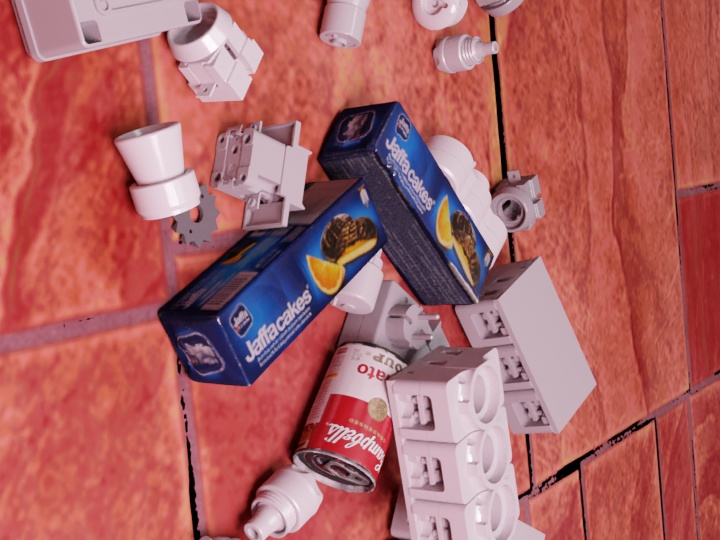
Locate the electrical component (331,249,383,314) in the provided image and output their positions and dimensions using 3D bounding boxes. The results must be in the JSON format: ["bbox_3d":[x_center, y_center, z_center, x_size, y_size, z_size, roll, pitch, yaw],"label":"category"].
[{"bbox_3d":[0.000,0.000,0.887,0.040,0.040,0.078,42,56,-44],"label":"electrical component"}]

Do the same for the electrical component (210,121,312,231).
[{"bbox_3d":[-0.074,-0.073,0.791,0.064,0.042,0.081,21,70,-47],"label":"electrical component"}]

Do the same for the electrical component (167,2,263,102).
[{"bbox_3d":[-0.103,-0.153,0.754,0.055,0.048,0.066,53,49,-48],"label":"electrical component"}]

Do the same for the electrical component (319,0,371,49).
[{"bbox_3d":[-0.011,-0.215,0.883,0.044,0.044,0.065,22,75,-51],"label":"electrical component"}]

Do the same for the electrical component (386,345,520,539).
[{"bbox_3d":[0.081,0.145,0.860,0.089,0.062,0.150,-26,110,-54],"label":"electrical component"}]

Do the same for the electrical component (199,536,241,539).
[{"bbox_3d":[-0.087,0.210,0.760,0.078,0.040,0.040,49,52,-40],"label":"electrical component"}]

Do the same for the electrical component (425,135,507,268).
[{"bbox_3d":[0.099,-0.071,1.012,0.138,0.052,0.073,60,45,-33],"label":"electrical component"}]

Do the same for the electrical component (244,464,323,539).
[{"bbox_3d":[-0.060,0.176,0.796,0.062,0.043,0.043,-38,118,-47],"label":"electrical component"}]

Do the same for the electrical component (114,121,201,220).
[{"bbox_3d":[-0.133,-0.066,0.709,0.045,0.045,0.055,-34,116,-49],"label":"electrical component"}]

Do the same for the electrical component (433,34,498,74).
[{"bbox_3d":[0.101,-0.206,1.015,0.035,0.061,0.035,3,87,-53],"label":"electrical component"}]

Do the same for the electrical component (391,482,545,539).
[{"bbox_3d":[0.093,0.269,0.983,0.186,0.060,0.105,37,60,-46],"label":"electrical component"}]

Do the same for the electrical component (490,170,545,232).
[{"bbox_3d":[0.160,-0.067,1.102,0.055,0.048,0.066,-40,120,-55],"label":"electrical component"}]

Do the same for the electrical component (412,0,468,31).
[{"bbox_3d":[0.080,-0.249,1.005,0.062,0.048,0.048,-22,106,-58],"label":"electrical component"}]

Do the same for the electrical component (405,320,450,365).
[{"bbox_3d":[0.049,0.082,0.948,0.063,0.042,0.081,-52,127,-36],"label":"electrical component"}]

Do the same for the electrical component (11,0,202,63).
[{"bbox_3d":[-0.163,-0.193,0.665,0.109,0.056,0.108,-31,112,-50],"label":"electrical component"}]

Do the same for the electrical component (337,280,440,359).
[{"bbox_3d":[0.031,0.047,0.896,0.047,0.077,0.065,44,55,-43],"label":"electrical component"}]

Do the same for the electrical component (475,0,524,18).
[{"bbox_3d":[0.135,-0.288,1.079,0.055,0.048,0.066,49,51,-31],"label":"electrical component"}]

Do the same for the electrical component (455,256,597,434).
[{"bbox_3d":[0.162,0.076,1.061,0.089,0.062,0.150,-40,110,-43],"label":"electrical component"}]
